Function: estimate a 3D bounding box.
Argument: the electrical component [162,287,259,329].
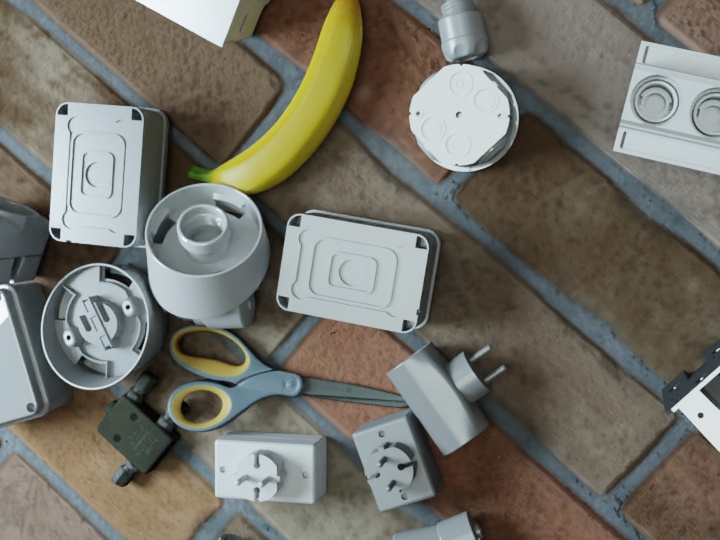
[{"bbox_3d":[-0.120,0.027,0.864,0.078,0.040,0.040,-2,93,13],"label":"electrical component"}]

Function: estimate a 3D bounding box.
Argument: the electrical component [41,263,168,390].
[{"bbox_3d":[-0.207,0.043,0.873,0.099,0.064,0.099,1,94,13],"label":"electrical component"}]

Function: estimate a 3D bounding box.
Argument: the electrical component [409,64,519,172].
[{"bbox_3d":[0.077,-0.114,0.805,0.080,0.051,0.080,1,94,13],"label":"electrical component"}]

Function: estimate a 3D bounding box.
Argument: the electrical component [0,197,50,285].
[{"bbox_3d":[-0.297,-0.026,0.873,0.054,0.095,0.059,22,98,11],"label":"electrical component"}]

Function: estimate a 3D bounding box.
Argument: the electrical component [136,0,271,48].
[{"bbox_3d":[-0.103,-0.279,0.812,0.105,0.060,0.186,30,114,9],"label":"electrical component"}]

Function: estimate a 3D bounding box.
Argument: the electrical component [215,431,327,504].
[{"bbox_3d":[-0.075,0.159,0.845,0.083,0.076,0.047,1,94,13],"label":"electrical component"}]

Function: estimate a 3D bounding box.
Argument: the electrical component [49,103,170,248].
[{"bbox_3d":[-0.200,-0.076,0.867,0.078,0.057,0.113,6,95,12],"label":"electrical component"}]

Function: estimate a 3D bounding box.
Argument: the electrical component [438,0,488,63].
[{"bbox_3d":[0.075,-0.189,0.809,0.035,0.035,0.061,-11,89,13],"label":"electrical component"}]

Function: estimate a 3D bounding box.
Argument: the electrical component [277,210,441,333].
[{"bbox_3d":[0.000,0.000,0.827,0.113,0.057,0.078,10,97,12],"label":"electrical component"}]

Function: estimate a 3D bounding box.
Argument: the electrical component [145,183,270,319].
[{"bbox_3d":[-0.120,-0.017,0.840,0.099,0.064,0.099,0,56,0],"label":"electrical component"}]

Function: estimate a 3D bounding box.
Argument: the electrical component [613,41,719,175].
[{"bbox_3d":[0.249,-0.108,0.760,0.121,0.063,0.078,15,97,12],"label":"electrical component"}]

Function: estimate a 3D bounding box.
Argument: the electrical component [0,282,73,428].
[{"bbox_3d":[-0.299,0.072,0.900,0.078,0.057,0.113,-17,90,13],"label":"electrical component"}]

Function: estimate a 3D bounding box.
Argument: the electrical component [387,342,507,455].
[{"bbox_3d":[0.074,0.088,0.823,0.079,0.043,0.077,-36,85,12],"label":"electrical component"}]

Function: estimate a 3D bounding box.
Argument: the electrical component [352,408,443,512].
[{"bbox_3d":[0.026,0.149,0.820,0.047,0.077,0.065,-20,89,13],"label":"electrical component"}]

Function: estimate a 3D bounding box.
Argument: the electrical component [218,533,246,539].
[{"bbox_3d":[-0.118,0.260,0.878,0.043,0.043,0.081,37,101,8],"label":"electrical component"}]

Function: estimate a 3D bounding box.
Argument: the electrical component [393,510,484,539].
[{"bbox_3d":[0.064,0.214,0.835,0.065,0.044,0.044,-24,88,8],"label":"electrical component"}]
